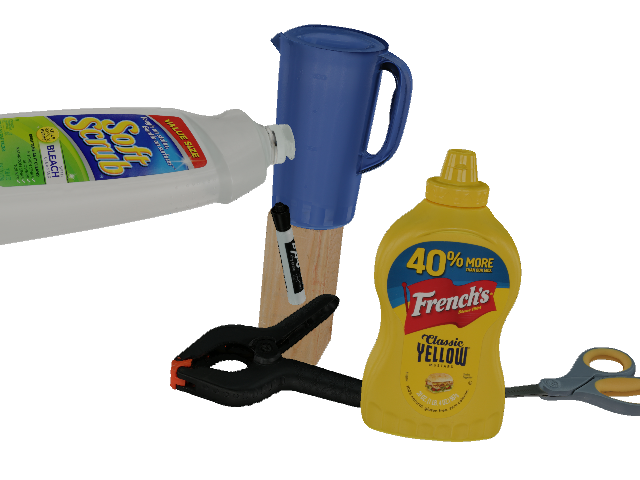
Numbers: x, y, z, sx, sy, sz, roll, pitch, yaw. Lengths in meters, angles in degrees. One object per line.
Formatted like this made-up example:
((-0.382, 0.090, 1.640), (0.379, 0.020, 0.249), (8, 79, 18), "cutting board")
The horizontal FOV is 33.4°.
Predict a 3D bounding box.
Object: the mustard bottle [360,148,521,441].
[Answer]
((0.082, 0.035, 0.707), (0.096, 0.192, 0.058), (5, 13, 1), "mustard bottle")

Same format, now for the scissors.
((0.204, 0.119, 0.933), (0.201, 0.016, 0.096), (6, 28, -4), "scissors")

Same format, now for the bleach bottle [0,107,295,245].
((-0.144, -0.062, 0.806), (0.250, 0.102, 0.068), (-11, -32, -17), "bleach bottle")

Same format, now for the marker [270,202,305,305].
((-0.033, 0.014, 1.096), (0.020, 0.121, 0.020), (-7, 34, 4), "marker")

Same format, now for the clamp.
((-0.044, 0.094, 0.913), (0.171, 0.039, 0.120), (1, 38, -12), "clamp")

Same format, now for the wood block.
((-0.028, 0.053, 1.466), (0.090, 0.206, 0.090), (10, 22, 10), "wood block")

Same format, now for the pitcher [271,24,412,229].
((0.013, -0.138, 1.329), (0.144, 0.243, 0.149), (-3, 25, -22), "pitcher")
